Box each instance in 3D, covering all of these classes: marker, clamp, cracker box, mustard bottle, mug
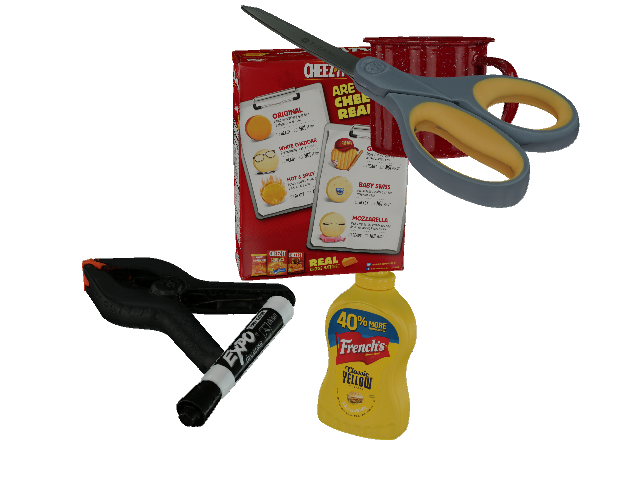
[{"bbox_3d":[-0.050,0.071,0.632,0.020,0.020,0.121,0,28,28],"label":"marker"},{"bbox_3d":[-0.108,0.046,0.846,0.172,0.039,0.120,24,29,26],"label":"clamp"},{"bbox_3d":[-0.001,-0.075,1.023,0.164,0.214,0.072,-3,21,-11],"label":"cracker box"},{"bbox_3d":[0.051,0.106,1.112,0.096,0.192,0.058,11,15,26],"label":"mustard bottle"},{"bbox_3d":[0.086,-0.102,0.754,0.117,0.081,0.093,8,14,33],"label":"mug"}]

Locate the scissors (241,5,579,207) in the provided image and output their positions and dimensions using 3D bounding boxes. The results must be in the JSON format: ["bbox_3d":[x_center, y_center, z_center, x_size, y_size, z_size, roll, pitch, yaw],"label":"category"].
[{"bbox_3d":[0.047,-0.084,0.537,0.096,0.016,0.202,-21,47,-22],"label":"scissors"}]
